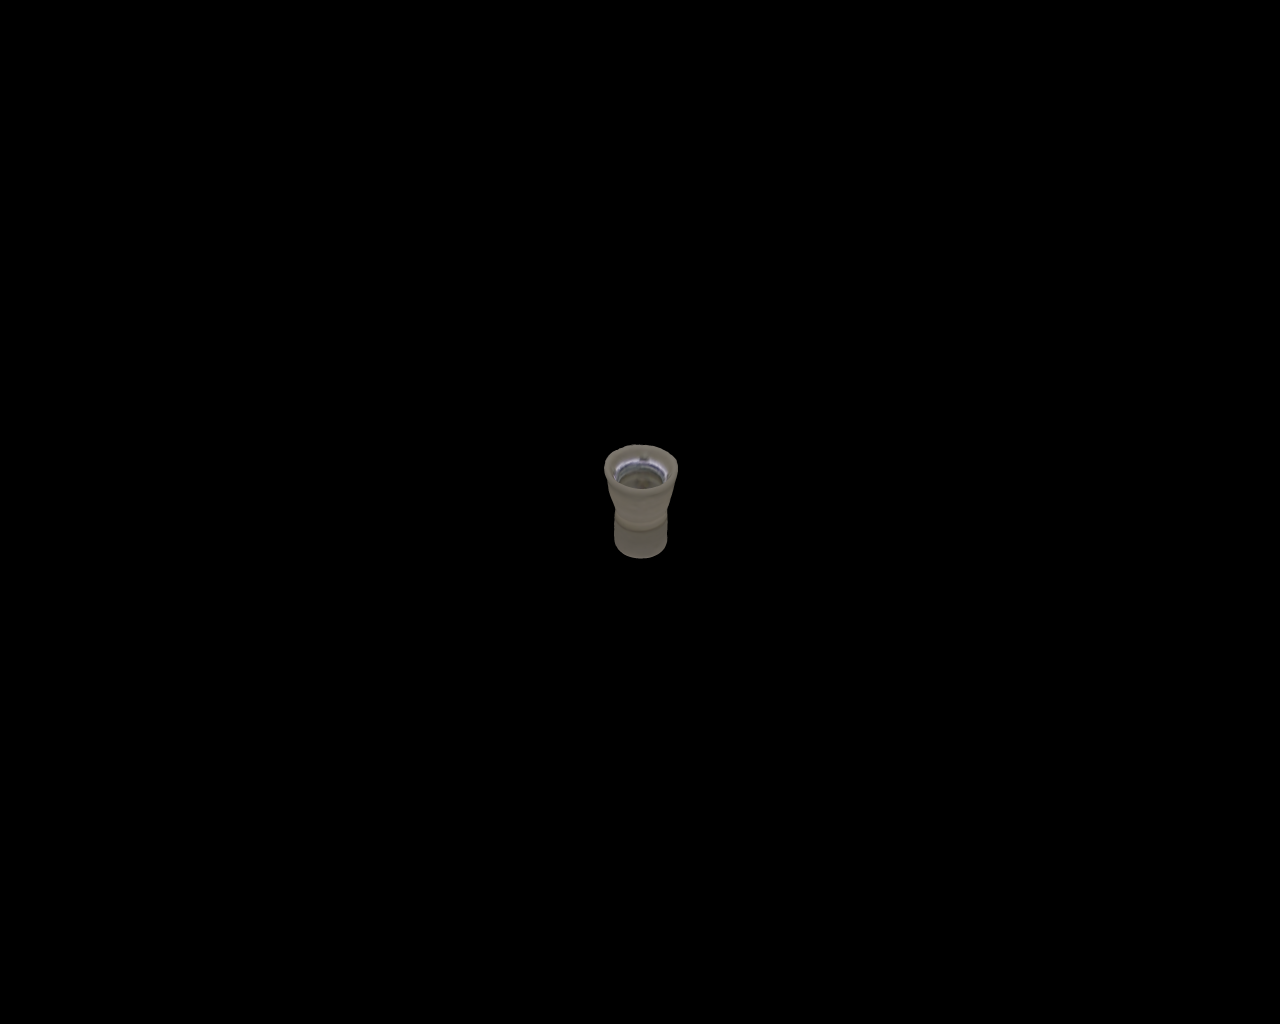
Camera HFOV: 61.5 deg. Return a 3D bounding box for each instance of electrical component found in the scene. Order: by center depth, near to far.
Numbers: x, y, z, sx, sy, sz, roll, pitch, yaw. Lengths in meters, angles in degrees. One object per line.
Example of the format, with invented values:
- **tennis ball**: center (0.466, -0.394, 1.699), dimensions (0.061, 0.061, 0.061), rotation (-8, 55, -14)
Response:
- **electrical component**: center (0.001, -0.003, 0.650), dimensions (0.044, 0.065, 0.044), rotation (0, 40, 0)
